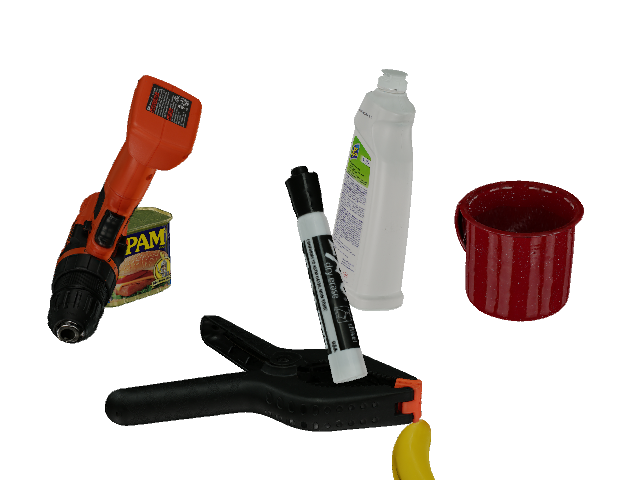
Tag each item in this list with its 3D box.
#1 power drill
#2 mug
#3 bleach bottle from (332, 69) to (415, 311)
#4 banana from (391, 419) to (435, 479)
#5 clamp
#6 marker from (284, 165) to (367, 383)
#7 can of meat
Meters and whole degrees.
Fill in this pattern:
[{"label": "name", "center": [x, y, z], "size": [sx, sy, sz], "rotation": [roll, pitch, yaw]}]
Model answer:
[{"label": "power drill", "center": [-0.165, -0.028, 0.871], "size": [0.057, 0.188, 0.184], "rotation": [25, 31, -18]}, {"label": "mug", "center": [0.147, 0.005, 0.839], "size": [0.093, 0.081, 0.117], "rotation": [-22, 34, -31]}, {"label": "bleach bottle", "center": [0.063, -0.057, 1.156], "size": [0.068, 0.251, 0.103], "rotation": [-2, 22, -27]}, {"label": "banana", "center": [0.104, 0.233, 1.028], "size": [0.069, 0.037, 0.198], "rotation": [9, 21, -21]}, {"label": "clamp", "center": [-0.029, 0.097, 0.773], "size": [0.210, 0.036, 0.164], "rotation": [3, 19, 12]}, {"label": "marker", "center": [0.002, 0.017, 0.583], "size": [0.020, 0.121, 0.020], "rotation": [-13, -12, -3]}, {"label": "can of meat", "center": [-0.208, 0.017, 1.148], "size": [0.058, 0.084, 0.101], "rotation": [18, 25, 41]}]
